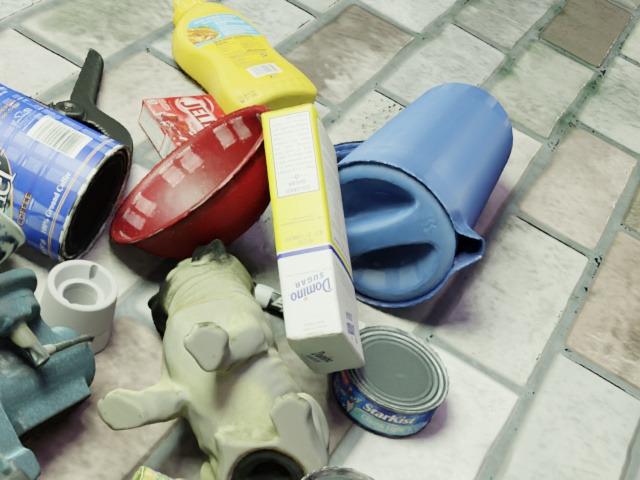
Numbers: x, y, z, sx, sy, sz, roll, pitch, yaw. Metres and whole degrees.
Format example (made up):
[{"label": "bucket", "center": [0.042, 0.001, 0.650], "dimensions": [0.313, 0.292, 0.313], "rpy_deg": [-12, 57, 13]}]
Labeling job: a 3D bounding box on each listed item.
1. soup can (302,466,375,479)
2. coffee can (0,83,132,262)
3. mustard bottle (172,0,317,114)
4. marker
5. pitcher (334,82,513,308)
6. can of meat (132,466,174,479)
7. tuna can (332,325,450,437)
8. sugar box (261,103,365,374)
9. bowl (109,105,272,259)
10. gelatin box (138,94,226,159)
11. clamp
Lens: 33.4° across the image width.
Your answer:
[{"label": "soup can", "center": [0.001, 0.192, 0.634], "dimensions": [0.068, 0.102, 0.068], "rpy_deg": [14, 39, -12]}, {"label": "coffee can", "center": [-0.229, -0.057, 0.811], "dimensions": [0.140, 0.103, 0.102], "rpy_deg": [27, 38, 4]}, {"label": "mustard bottle", "center": [-0.093, -0.184, 1.062], "dimensions": [0.096, 0.058, 0.192], "rpy_deg": [-19, 54, -33]}, {"label": "marker", "center": [-0.023, 0.054, 0.851], "dimensions": [0.121, 0.020, 0.020], "rpy_deg": [21, 38, -2]}, {"label": "pitcher", "center": [0.082, -0.056, 0.954], "dimensions": [0.149, 0.145, 0.242], "rpy_deg": [50, 36, -6]}, {"label": "can of meat", "center": [-0.084, 0.191, 0.617], "dimensions": [0.084, 0.058, 0.102], "rpy_deg": [28, 36, -12]}, {"label": "tuna can", "center": [0.053, 0.107, 0.814], "dimensions": [0.086, 0.034, 0.086], "rpy_deg": [14, 39, -12]}, {"label": "sugar box", "center": [-0.005, 0.001, 0.776], "dimensions": [0.048, 0.093, 0.176], "rpy_deg": [-9, 67, 10]}, {"label": "bowl", "center": [-0.088, -0.036, 0.849], "dimensions": [0.055, 0.162, 0.162], "rpy_deg": [51, 31, -24]}, {"label": "gelatin box", "center": [-0.114, -0.096, 0.972], "dimensions": [0.073, 0.030, 0.089], "rpy_deg": [-9, 49, -34]}, {"label": "clamp", "center": [-0.217, -0.105, 0.928], "dimensions": [0.164, 0.036, 0.210], "rpy_deg": [-21, 53, -42]}]
